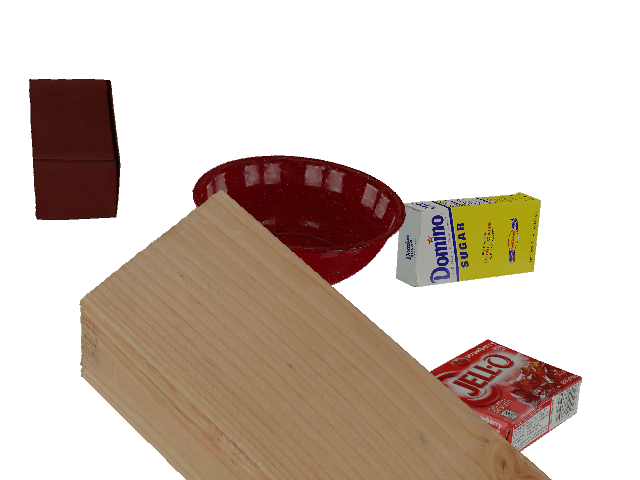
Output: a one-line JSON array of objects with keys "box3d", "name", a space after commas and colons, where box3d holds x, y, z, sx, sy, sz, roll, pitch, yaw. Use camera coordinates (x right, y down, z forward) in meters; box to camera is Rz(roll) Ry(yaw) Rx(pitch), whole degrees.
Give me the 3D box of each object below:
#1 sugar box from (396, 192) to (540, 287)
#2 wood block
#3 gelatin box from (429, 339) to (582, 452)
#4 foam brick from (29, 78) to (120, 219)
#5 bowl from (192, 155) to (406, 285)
[{"box3d": [0.174, -0.002, 1.249, 0.175, 0.093, 0.048, -8, 18, -31], "name": "sugar box"}, {"box3d": [-0.008, 0.087, 0.493, 0.090, 0.206, 0.090, -41, -16, -29], "name": "wood block"}, {"box3d": [0.111, 0.098, 0.675, 0.073, 0.030, 0.089, 20, 26, 37], "name": "gelatin box"}, {"box3d": [-0.156, -0.058, 0.673, 0.051, 0.078, 0.053, -2, -42, -15], "name": "foam brick"}, {"box3d": [-0.018, -0.008, 0.816, 0.162, 0.055, 0.162, 5, 27, -3], "name": "bowl"}]
